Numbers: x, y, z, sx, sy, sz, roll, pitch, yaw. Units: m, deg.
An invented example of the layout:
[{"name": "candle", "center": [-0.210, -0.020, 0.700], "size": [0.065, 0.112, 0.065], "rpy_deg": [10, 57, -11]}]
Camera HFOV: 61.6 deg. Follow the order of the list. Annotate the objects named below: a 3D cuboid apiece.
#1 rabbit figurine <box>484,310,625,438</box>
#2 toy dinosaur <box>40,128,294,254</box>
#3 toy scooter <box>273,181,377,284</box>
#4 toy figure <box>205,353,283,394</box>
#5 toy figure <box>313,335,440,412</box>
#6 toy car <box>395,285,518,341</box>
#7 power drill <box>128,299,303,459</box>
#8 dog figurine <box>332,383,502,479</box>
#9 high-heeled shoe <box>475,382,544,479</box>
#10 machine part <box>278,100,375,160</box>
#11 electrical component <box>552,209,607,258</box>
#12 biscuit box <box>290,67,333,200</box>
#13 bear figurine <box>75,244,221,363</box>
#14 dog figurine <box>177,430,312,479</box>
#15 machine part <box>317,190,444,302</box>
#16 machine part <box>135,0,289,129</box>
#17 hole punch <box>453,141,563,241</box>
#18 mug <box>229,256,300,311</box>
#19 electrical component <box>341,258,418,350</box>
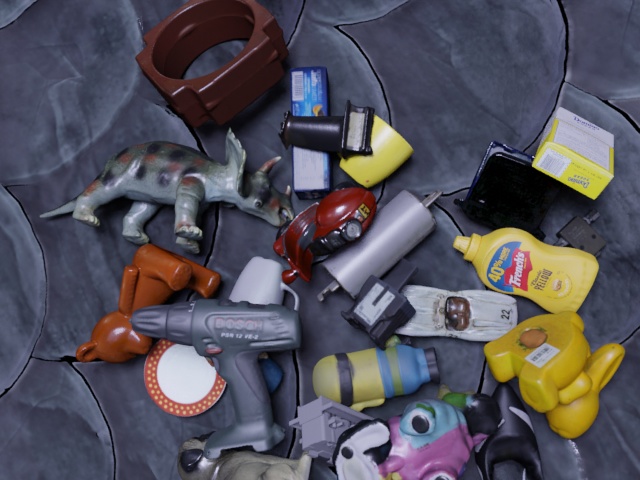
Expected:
[{"name": "rabbit figurine", "center": [0.328, 0.187, 0.735], "size": [0.162, 0.122, 0.173], "rpy_deg": [-36, 108, -19]}, {"name": "toy dinosaur", "center": [-0.246, -0.090, 0.836], "size": [0.405, 0.131, 0.192], "rpy_deg": [11, 70, 12]}, {"name": "toy scooter", "center": [-0.002, -0.002, 0.762], "size": [0.184, 0.135, 0.075], "rpy_deg": [-28, 117, 29]}, {"name": "toy figure", "center": [-0.127, 0.169, 0.790], "size": [0.154, 0.058, 0.064], "rpy_deg": [35, 83, -8]}, {"name": "toy figure", "center": [0.079, 0.187, 0.766], "size": [0.180, 0.089, 0.082], "rpy_deg": [-13, 40, 8]}, {"name": "toy car", "center": [0.184, 0.107, 0.785], "size": [0.202, 0.056, 0.073], "rpy_deg": [4, 82, 6]}, {"name": "power drill", "center": [-0.133, 0.181, 0.730], "size": [0.232, 0.086, 0.207], "rpy_deg": [-7, 87, 0]}, {"name": "dog figurine", "center": [0.135, 0.257, 0.700], "size": [0.192, 0.219, 0.108], "rpy_deg": [-28, 76, 23]}, {"name": "high-heeled shoe", "center": [0.261, 0.318, 0.699], "size": [0.086, 0.145, 0.248], "rpy_deg": [-6, 82, 4]}, {"name": "machine part", "center": [0.010, -0.160, 0.786], "size": [0.139, 0.039, 0.084], "rpy_deg": [2, 88, 12]}, {"name": "electrical component", "center": [0.390, 0.000, 0.799], "size": [0.094, 0.021, 0.063], "rpy_deg": [-43, 80, -2]}, {"name": "biscuit box", "center": [-0.013, -0.168, 0.846], "size": [0.059, 0.062, 0.202], "rpy_deg": [-2, 80, 6]}, {"name": "bear figurine", "center": [-0.256, 0.108, 0.792], "size": [0.132, 0.120, 0.196], "rpy_deg": [21, 82, 26]}, {"name": "dog figurine", "center": [-0.114, 0.331, 0.728], "size": [0.191, 0.172, 0.121], "rpy_deg": [12, 72, 0]}, {"name": "machine part", "center": [0.088, 0.007, 0.801], "size": [0.243, 0.079, 0.079], "rpy_deg": [-42, 80, -1]}, {"name": "machine part", "center": [-0.166, -0.285, 0.839], "size": [0.201, 0.087, 0.202], "rpy_deg": [-40, 56, -7]}, {"name": "hole punch", "center": [0.283, -0.077, 0.797], "size": [0.142, 0.092, 0.115], "rpy_deg": [22, 122, 4]}, {"name": "mug", "center": [-0.082, 0.083, 0.802], "size": [0.110, 0.080, 0.107], "rpy_deg": [9, 76, 24]}, {"name": "electrical component", "center": [0.093, 0.084, 0.754], "size": [0.075, 0.047, 0.119], "rpy_deg": [32, 79, 38]}]
